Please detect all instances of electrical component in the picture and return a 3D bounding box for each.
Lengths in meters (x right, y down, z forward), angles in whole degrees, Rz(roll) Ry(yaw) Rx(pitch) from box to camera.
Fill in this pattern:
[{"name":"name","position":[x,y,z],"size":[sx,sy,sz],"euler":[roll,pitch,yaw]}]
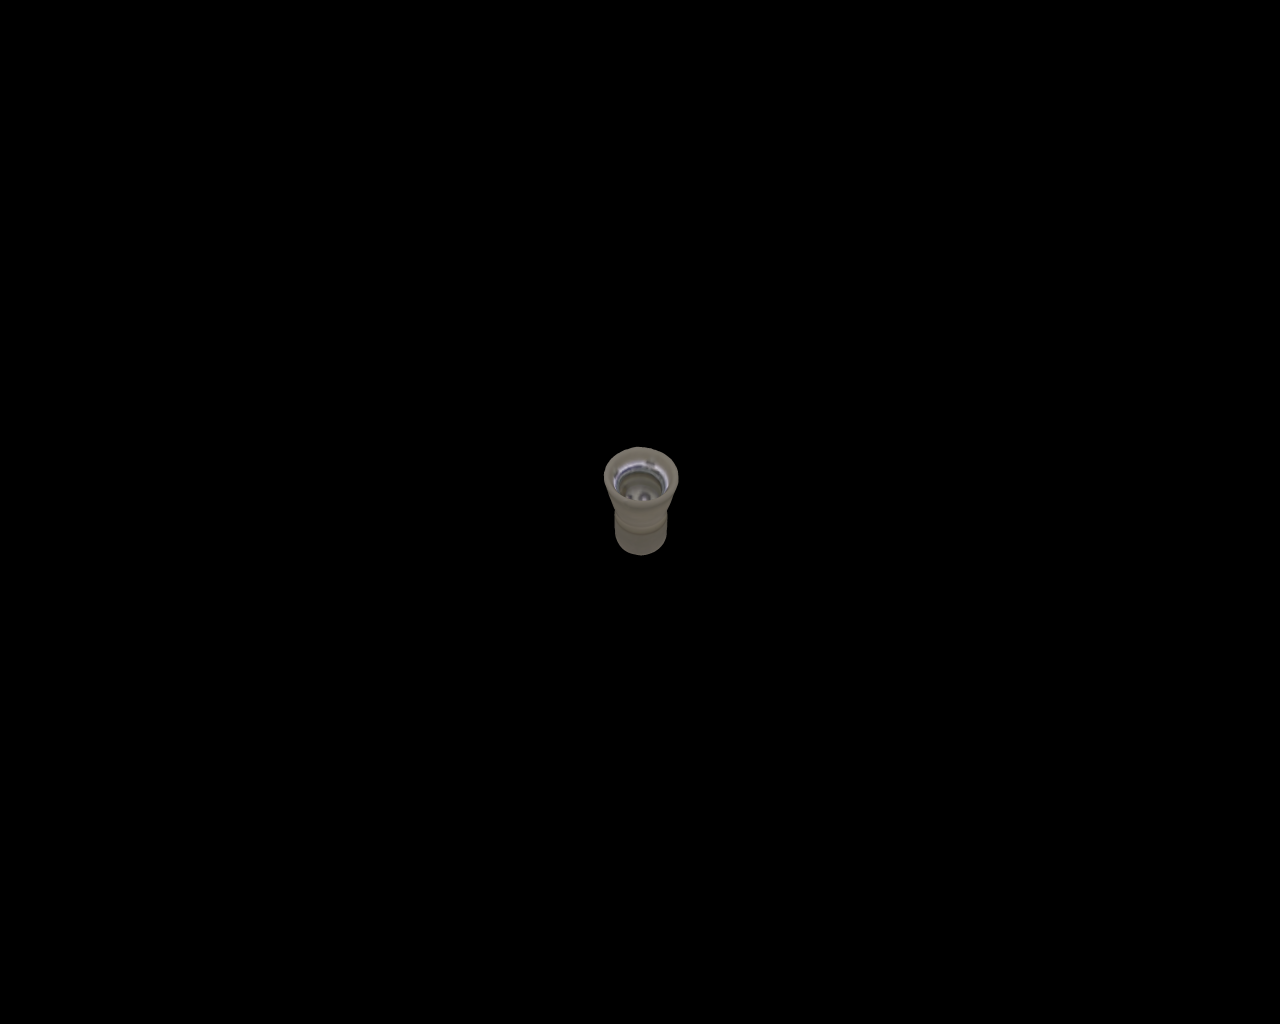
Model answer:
[{"name":"electrical component","position":[0.001,-0.003,0.650],"size":[0.044,0.044,0.065],"euler":[0,-37,0]}]
